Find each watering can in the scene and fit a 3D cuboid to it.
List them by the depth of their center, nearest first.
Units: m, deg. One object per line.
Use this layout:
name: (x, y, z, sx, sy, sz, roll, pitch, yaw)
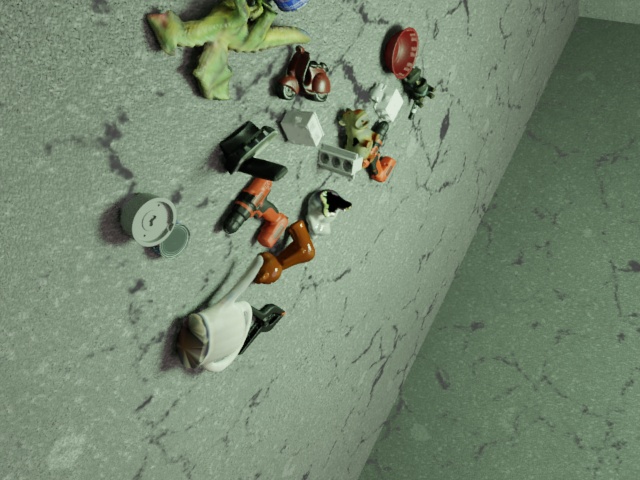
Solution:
watering can: (-0.260, 0.208, 1.362, 0.225, 0.105, 0.343, -8, 119, -54)

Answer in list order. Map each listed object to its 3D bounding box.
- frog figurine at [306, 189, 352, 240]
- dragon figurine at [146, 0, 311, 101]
frog figurine: (0.005, -0.081, 1.615, 0.140, 0.122, 0.156, -47, -178, -42)
dragon figurine: (-0.184, -0.411, 1.108, 0.409, 0.124, 0.240, 8, 121, -57)
